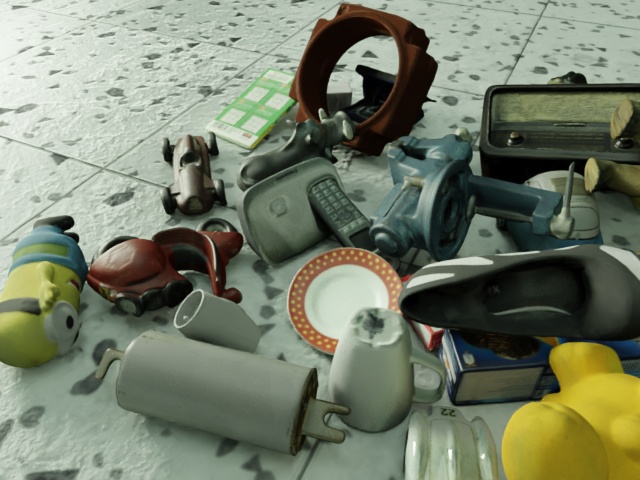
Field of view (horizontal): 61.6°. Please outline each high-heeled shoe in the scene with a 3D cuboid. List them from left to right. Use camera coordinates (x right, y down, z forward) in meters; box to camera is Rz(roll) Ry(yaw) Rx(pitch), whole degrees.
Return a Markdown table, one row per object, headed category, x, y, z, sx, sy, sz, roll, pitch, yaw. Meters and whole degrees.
| category | x | y | z | sx | sy | sz | roll | pitch | yaw |
| --- | --- | --- | --- | --- | --- | --- | --- | --- | --- |
| high-heeled shoe | 0.194 | 0.051 | 0.458 | 0.249 | 0.086 | 0.145 | -1 | 2 | 40 |

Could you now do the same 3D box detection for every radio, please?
| category | x | y | z | sx | sy | sz | roll | pitch | yaw |
| --- | --- | --- | --- | --- | --- | --- | --- | --- | --- |
| radio | 0.333 | -0.138 | 0.722 | 0.230 | 0.073 | 0.131 | 6 | 62 | 24 |

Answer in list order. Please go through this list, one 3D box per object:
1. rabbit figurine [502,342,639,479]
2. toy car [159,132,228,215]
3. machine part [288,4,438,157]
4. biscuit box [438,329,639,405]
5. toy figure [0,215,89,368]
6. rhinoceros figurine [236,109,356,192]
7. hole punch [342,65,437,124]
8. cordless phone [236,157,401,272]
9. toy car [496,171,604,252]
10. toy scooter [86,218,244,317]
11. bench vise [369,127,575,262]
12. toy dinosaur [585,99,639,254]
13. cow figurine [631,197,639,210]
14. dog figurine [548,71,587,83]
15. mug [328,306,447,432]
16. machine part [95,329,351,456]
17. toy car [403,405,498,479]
| category | x | y | z | sx | sy | sz | roll | pitch | yaw |
| --- | --- | --- | --- | --- | --- | --- | --- | --- | --- |
| rabbit figurine | 0.192 | 0.157 | 0.403 | 0.173 | 0.162 | 0.122 | 7 | 12 | -40 |
| toy car | -0.190 | -0.108 | 0.794 | 0.089 | 0.053 | 0.202 | -11 | 43 | -6 |
| machine part | 0.061 | -0.246 | 0.831 | 0.202 | 0.201 | 0.087 | 30 | 13 | 29 |
| biscuit box | 0.223 | 0.113 | 0.525 | 0.203 | 0.059 | 0.063 | -3 | 41 | -4 |
| toy figure | -0.303 | 0.054 | 0.586 | 0.089 | 0.082 | 0.180 | -23 | 50 | 4 |
| rhinoceros figurine | -0.033 | -0.116 | 0.754 | 0.190 | 0.111 | 0.073 | -33 | 48 | -19 |
| hole punch | 0.113 | -0.232 | 0.919 | 0.142 | 0.092 | 0.115 | 25 | 14 | 32 |
| cordless phone | -0.002 | -0.002 | 0.658 | 0.146 | 0.088 | 0.184 | -29 | 67 | -29 |
| toy car | 0.288 | -0.030 | 0.659 | 0.109 | 0.102 | 0.162 | 0 | 39 | 2 |
| toy scooter | -0.160 | 0.040 | 0.607 | 0.184 | 0.075 | 0.135 | -18 | 45 | -25 |
| bench vise | 0.179 | -0.052 | 0.635 | 0.241 | 0.128 | 0.223 | 15 | 39 | 35 |
| toy dinosaur | 0.398 | -0.075 | 0.570 | 0.199 | 0.105 | 0.471 | 7 | 63 | 0 |
| cow figurine | 0.477 | -0.081 | 0.740 | 0.098 | 0.068 | 0.168 | -23 | 48 | -31 |
| dog figurine | 0.385 | -0.208 | 0.882 | 0.172 | 0.121 | 0.191 | -5 | 27 | -9 |
| mug | 0.059 | 0.115 | 0.489 | 0.110 | 0.107 | 0.081 | 11 | 44 | 16 |
| machine part | -0.092 | 0.135 | 0.490 | 0.243 | 0.079 | 0.079 | 10 | 42 | 14 |
| toy car | 0.101 | 0.216 | 0.410 | 0.074 | 0.056 | 0.202 | 5 | 42 | 6 |
